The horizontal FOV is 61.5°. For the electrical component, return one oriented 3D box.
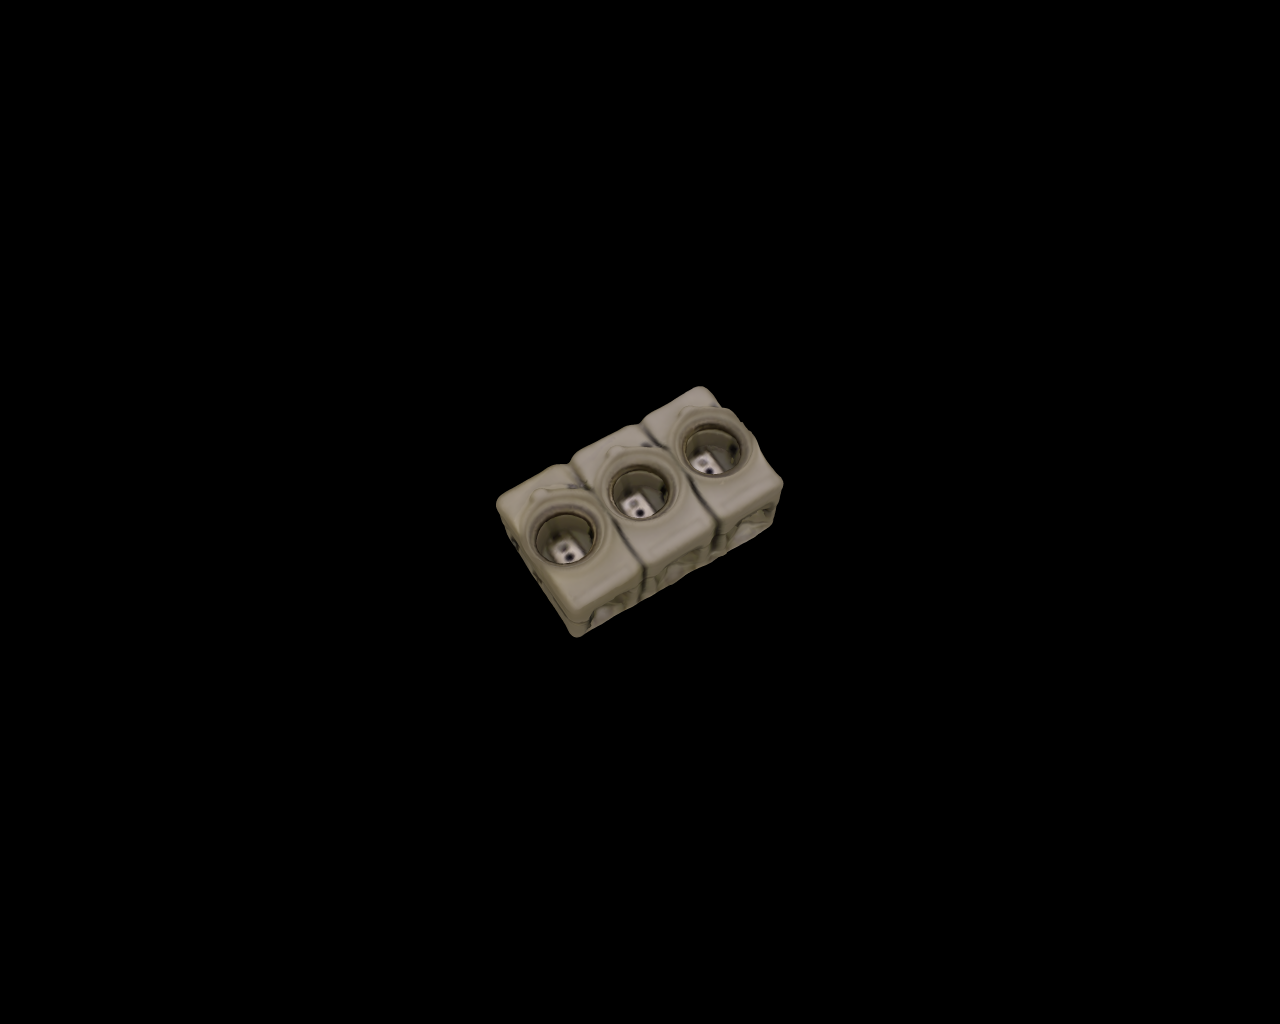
[{"bbox_3d":[0.001,-0.003,0.650,0.150,0.089,0.061,-30,-23,-14],"label":"electrical component"}]
